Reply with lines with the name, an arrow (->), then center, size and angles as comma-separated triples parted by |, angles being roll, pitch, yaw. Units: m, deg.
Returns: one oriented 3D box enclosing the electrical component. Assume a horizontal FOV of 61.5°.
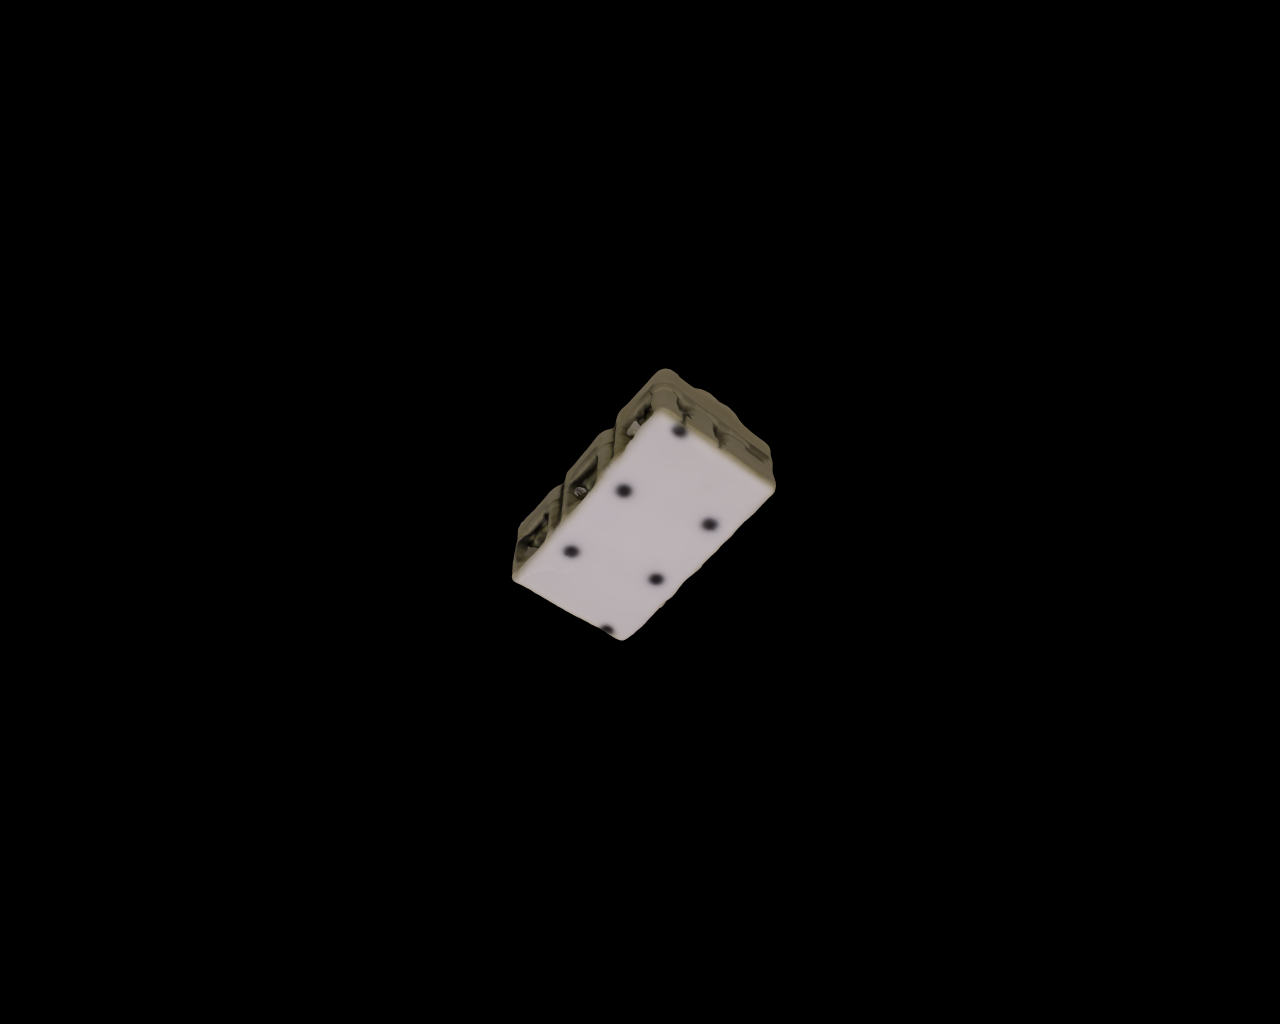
electrical component -> 0.001, -0.003, 0.650 | 0.089, 0.150, 0.062 | 33, 28, -20
